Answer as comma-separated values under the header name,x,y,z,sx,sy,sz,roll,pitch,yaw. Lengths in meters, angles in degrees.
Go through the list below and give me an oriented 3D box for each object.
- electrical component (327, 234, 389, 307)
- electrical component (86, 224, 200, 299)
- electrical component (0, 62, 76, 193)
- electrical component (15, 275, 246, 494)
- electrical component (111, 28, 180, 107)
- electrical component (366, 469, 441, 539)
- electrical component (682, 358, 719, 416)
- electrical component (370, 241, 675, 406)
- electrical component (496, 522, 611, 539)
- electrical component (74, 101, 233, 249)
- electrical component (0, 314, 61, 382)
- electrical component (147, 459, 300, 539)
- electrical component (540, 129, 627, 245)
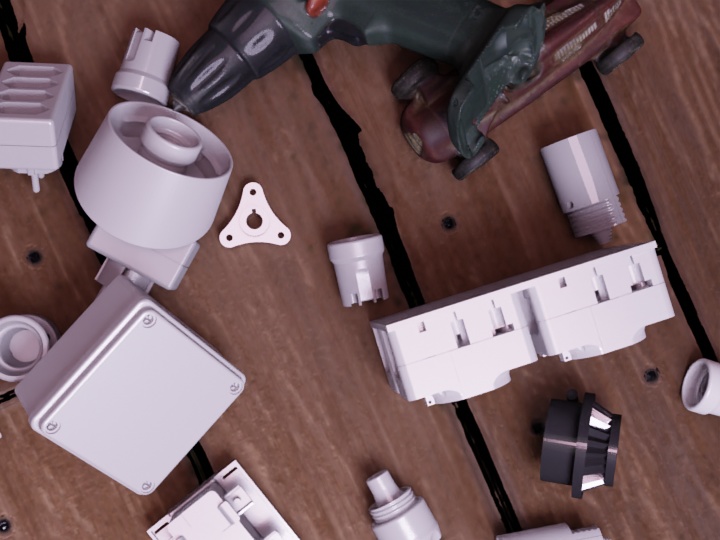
name,x,y,z,sx,sy,sz,roll,pitch,yaw
electrical component,0.000,0.000,0.772,0.040,0.040,0.046,-11,96,-6
electrical component,-0.160,-0.001,0.753,0.066,0.047,0.076,29,86,-4
electrical component,-0.225,-0.090,0.740,0.047,0.083,0.075,1,127,-5
electrical component,-0.153,0.079,0.723,0.108,0.056,0.108,-48,130,-4
electrical component,-0.151,-0.143,0.761,0.040,0.040,0.046,16,82,-5
electrical component,0.027,0.173,0.768,0.043,0.043,0.062,-29,90,-5
electrical component,0.269,0.090,0.795,0.046,0.040,0.040,17,87,-10
electrical component,0.109,0.038,0.748,0.186,0.105,0.060,-17,90,-5
electrical component,0.143,0.206,0.778,0.081,0.043,0.043,-9,90,-6
electrical component,-0.138,-0.068,0.732,0.099,0.099,0.064,29,117,-4
electrical component,-0.232,0.053,0.741,0.045,0.055,0.045,0,89,-5
electrical component,-0.080,0.206,0.747,0.079,0.063,0.121,-39,92,-5
electrical component,0.166,-0.058,0.786,0.043,0.043,0.081,-20,91,-5
